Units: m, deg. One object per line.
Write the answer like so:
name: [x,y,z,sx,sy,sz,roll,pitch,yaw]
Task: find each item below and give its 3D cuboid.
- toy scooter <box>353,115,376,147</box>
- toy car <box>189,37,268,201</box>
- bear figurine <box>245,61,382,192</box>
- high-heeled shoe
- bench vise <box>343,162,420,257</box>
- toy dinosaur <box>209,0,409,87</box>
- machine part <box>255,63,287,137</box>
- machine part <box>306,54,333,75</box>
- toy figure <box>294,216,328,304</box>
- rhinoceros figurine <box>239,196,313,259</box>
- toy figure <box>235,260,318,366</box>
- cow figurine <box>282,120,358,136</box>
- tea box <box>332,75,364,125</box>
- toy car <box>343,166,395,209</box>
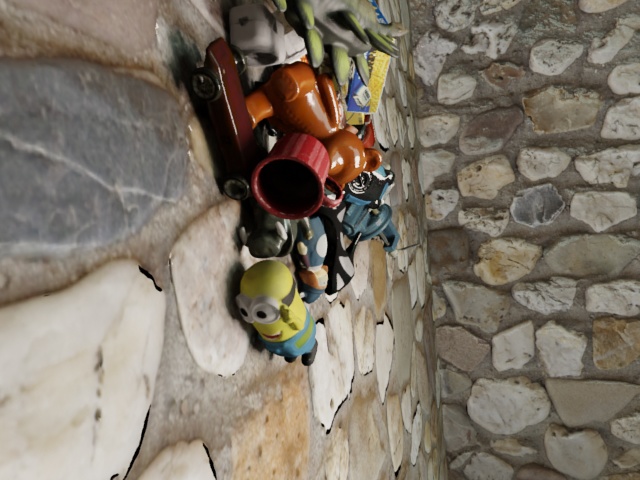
toy scooter: [0.097,-0.252,1.311,0.135,0.075,0.184,69,20,-44]
toy car: [-0.111,-0.144,0.666,0.089,0.053,0.201,-64,150,-45]
bear figurine: [-0.011,-0.146,0.759,0.195,0.120,0.132,57,36,-14]
high-heeled shoe: [-0.002,-0.003,0.998,0.248,0.086,0.145,43,74,-41]
bench vise: [0.128,-0.063,1.252,0.240,0.129,0.224,52,41,-30]
toy dinosaur: [0.006,-0.311,0.725,0.471,0.105,0.198,-11,66,-50]
machine part: [-0.068,-0.232,0.846,0.139,0.039,0.084,-75,149,-42]
machine part: [0.005,-0.416,1.051,0.079,0.079,0.243,27,61,-69]
toy figure: [-0.015,0.037,0.925,0.064,0.058,0.154,-14,104,-33]
rhinoceros figurine: [-0.057,-0.044,0.780,0.190,0.073,0.111,-77,157,-43]
toy figure: [-0.055,0.103,0.744,0.180,0.082,0.089,60,19,-45]
cow figurine: [0.003,-0.160,0.951,0.127,0.086,0.194,-56,149,10]
tea box: [0.068,-0.358,1.233,0.098,0.068,0.169,73,19,-57]
toy car: [0.071,-0.134,1.113,0.109,0.161,0.103,-64,-147,14]
